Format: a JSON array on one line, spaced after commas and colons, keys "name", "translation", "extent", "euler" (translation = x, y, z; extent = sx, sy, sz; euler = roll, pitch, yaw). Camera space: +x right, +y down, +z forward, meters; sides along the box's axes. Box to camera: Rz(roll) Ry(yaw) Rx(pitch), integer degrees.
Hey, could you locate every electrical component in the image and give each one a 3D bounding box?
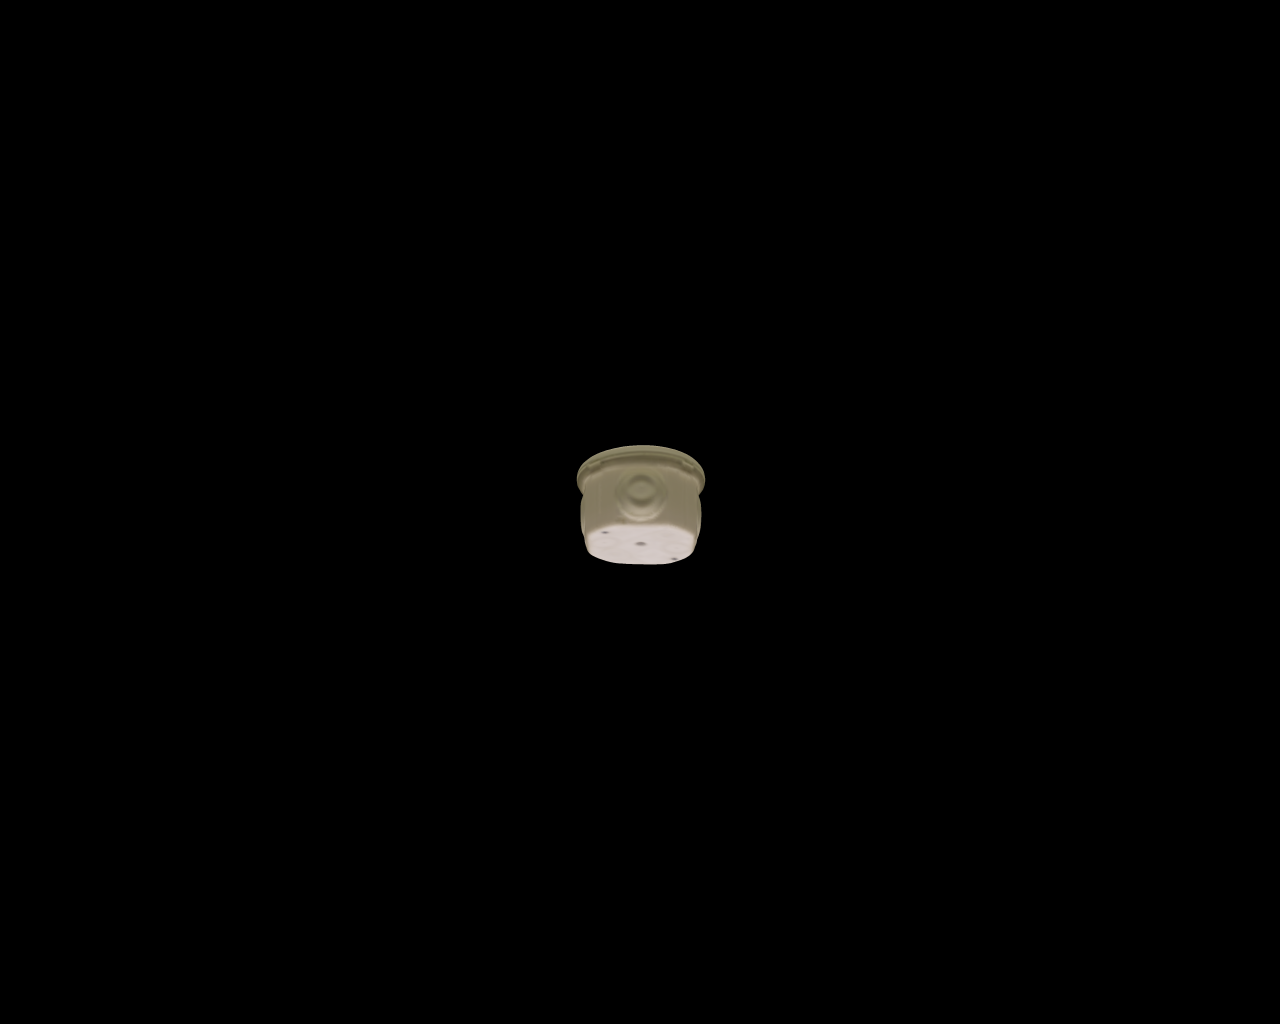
[{"name": "electrical component", "translation": [0.001, -0.003, 0.650], "extent": [0.080, 0.051, 0.080], "euler": [0, -23, 0]}]
